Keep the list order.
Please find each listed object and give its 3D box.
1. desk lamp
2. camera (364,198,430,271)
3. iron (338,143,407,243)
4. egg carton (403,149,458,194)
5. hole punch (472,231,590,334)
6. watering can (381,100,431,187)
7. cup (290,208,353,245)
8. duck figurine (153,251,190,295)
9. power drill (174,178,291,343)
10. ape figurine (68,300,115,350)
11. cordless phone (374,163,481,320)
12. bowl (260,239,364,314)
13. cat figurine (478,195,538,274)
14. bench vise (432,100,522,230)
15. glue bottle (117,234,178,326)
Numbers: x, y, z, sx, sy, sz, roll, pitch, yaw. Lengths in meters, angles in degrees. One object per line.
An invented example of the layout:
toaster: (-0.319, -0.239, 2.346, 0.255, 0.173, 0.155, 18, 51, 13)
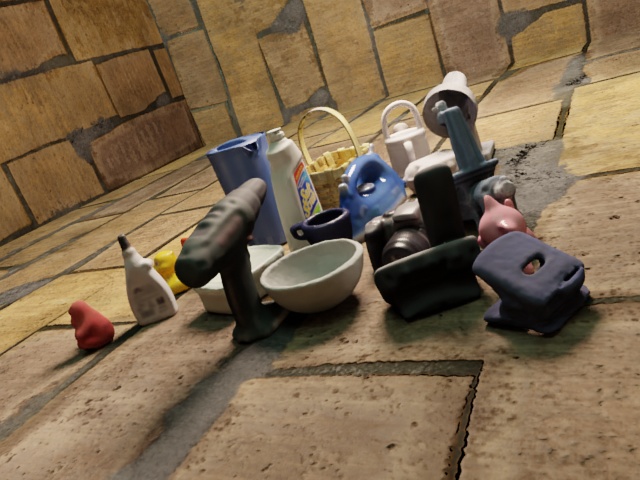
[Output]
desk lamp: (0.322, -0.275, 1.328, 0.117, 0.214, 0.203, -10, 20, 26)
camera: (0.128, 0.002, 0.897, 0.142, 0.101, 0.137, -8, 21, 30)
iron: (0.086, -0.099, 1.167, 0.118, 0.142, 0.259, -8, 21, 29)
egg carton: (0.263, -0.151, 1.257, 0.150, 0.069, 0.107, -25, 19, -17)
hole punch: (0.248, 0.044, 0.668, 0.109, 0.091, 0.100, -32, 22, -34)
watering can: (0.202, -0.235, 1.363, 0.101, 0.194, 0.172, -23, 19, -13)
cup: (0.009, 0.004, 1.020, 0.117, 0.095, 0.092, -11, 20, 23)
duck figurine: (-0.304, 0.062, 1.180, 0.104, 0.086, 0.077, -19, 18, 1)
power drill: (-0.118, 0.036, 0.870, 0.075, 0.209, 0.230, -8, 21, 29)
ape figurine: (-0.418, 0.150, 1.028, 0.076, 0.092, 0.078, -14, 19, 15)
cordless phone: (0.133, -0.002, 0.765, 0.147, 0.185, 0.094, -20, 18, -3)
bowl: (-0.003, 0.066, 0.885, 0.167, 0.075, 0.167, -17, 18, 6)
cat figurine: (0.255, -0.013, 0.784, 0.067, 0.118, 0.128, -8, 21, 31)
bench vise: (0.258, -0.124, 0.941, 0.122, 0.220, 0.206, -28, 20, -24)
glue bottle: (-0.325, 0.068, 1.042, 0.078, 0.173, 0.037, -20, 18, -2)
